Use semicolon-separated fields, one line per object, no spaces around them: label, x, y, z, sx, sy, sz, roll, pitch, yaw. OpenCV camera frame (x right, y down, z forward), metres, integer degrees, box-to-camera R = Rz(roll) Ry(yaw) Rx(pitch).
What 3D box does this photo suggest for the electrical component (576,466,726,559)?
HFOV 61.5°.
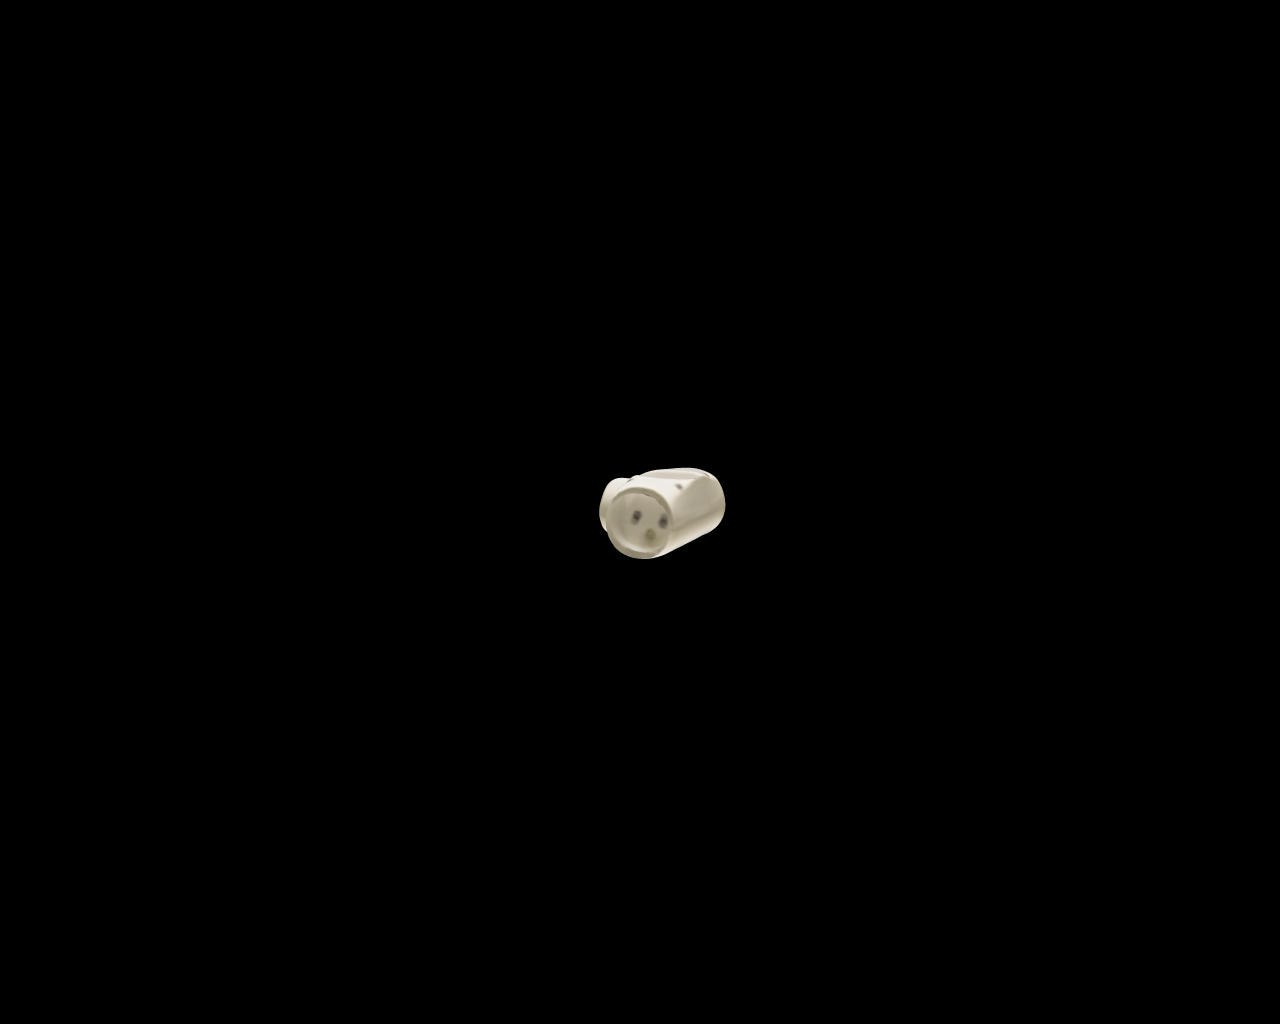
electrical component;0.001;-0.003;0.650;0.079;0.043;0.077;6;13;27
